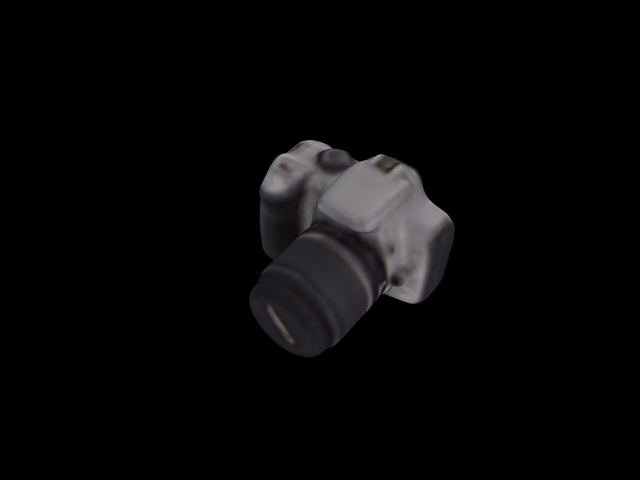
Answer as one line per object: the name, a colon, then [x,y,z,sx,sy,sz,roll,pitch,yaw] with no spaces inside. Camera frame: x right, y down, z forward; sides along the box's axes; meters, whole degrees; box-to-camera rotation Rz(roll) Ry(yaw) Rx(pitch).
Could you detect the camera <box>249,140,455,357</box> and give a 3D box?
camera: [0.004,0.001,0.400,0.142,0.101,0.137,30,54,25]
